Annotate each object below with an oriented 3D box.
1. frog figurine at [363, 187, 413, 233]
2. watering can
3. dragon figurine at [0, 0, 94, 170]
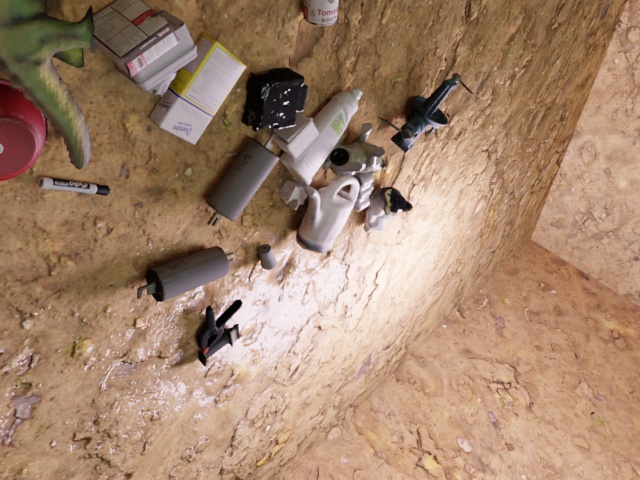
[{"bbox_3d":[0.192,-0.096,1.633,0.139,0.122,0.157,-37,-176,-39],"label":"frog figurine"},{"bbox_3d":[0.004,-0.068,1.344,0.221,0.105,0.350,-63,161,19],"label":"watering can"},{"bbox_3d":[-0.399,-0.257,0.612,0.244,0.124,0.402,-12,124,-37],"label":"dragon figurine"}]
